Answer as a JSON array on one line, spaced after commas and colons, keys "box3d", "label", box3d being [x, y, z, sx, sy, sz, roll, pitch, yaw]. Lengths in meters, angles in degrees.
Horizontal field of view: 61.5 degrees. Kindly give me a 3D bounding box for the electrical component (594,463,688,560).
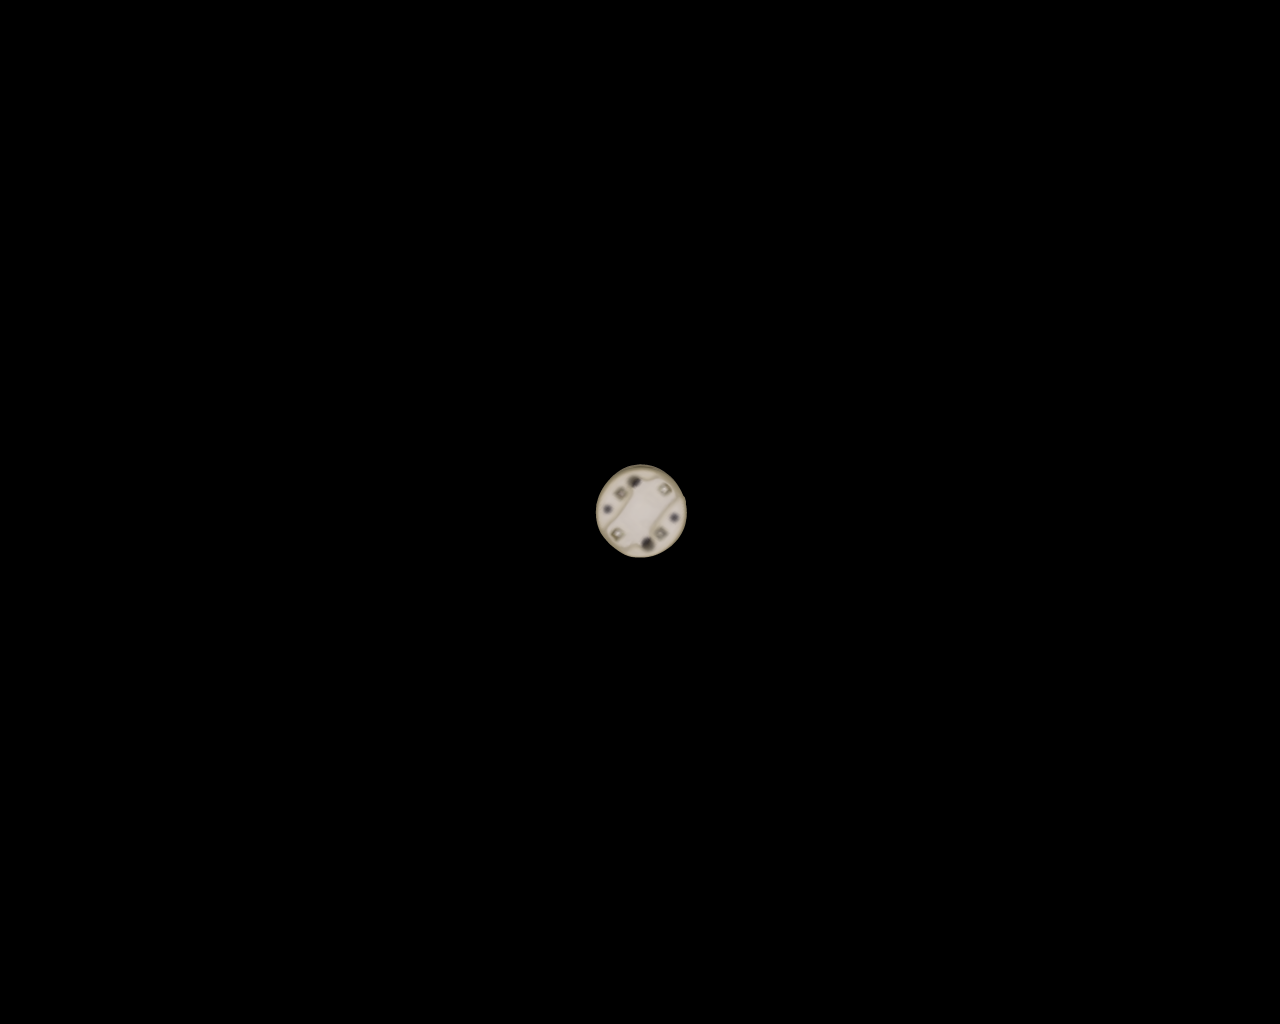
[{"box3d": [0.001, -0.003, 0.650, 0.055, 0.055, 0.047, 0, 9, 0], "label": "electrical component"}]
